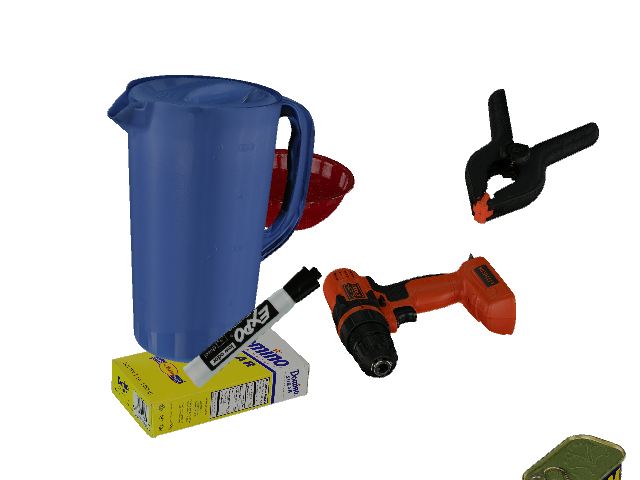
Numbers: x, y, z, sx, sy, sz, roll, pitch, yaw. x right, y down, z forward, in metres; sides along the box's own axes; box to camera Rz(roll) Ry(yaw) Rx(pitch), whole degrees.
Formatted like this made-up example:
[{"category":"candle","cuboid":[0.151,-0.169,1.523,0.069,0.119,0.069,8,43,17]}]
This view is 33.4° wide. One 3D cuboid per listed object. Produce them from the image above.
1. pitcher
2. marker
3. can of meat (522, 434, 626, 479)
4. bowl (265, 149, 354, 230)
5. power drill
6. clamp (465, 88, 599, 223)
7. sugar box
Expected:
[{"category":"pitcher","cuboid":[-0.098,-0.021,0.948,0.149,0.243,0.144,10,20,13]},{"category":"marker","cuboid":[-0.048,0.061,0.776,0.121,0.020,0.020,-40,5,-6]},{"category":"can of meat","cuboid":[0.223,0.232,0.934,0.058,0.084,0.101,14,27,41]},{"category":"bowl","cuboid":[-0.042,-0.056,1.280,0.162,0.055,0.162,4,26,-2]},{"category":"power drill","cuboid":[0.107,0.076,1.129,0.187,0.057,0.184,-6,28,-11]},{"category":"clamp","cuboid":[0.191,-0.089,1.085,0.120,0.039,0.171,29,56,30]},{"category":"sugar box","cuboid":[-0.109,0.136,1.063,0.175,0.048,0.093,-14,31,-31]}]
